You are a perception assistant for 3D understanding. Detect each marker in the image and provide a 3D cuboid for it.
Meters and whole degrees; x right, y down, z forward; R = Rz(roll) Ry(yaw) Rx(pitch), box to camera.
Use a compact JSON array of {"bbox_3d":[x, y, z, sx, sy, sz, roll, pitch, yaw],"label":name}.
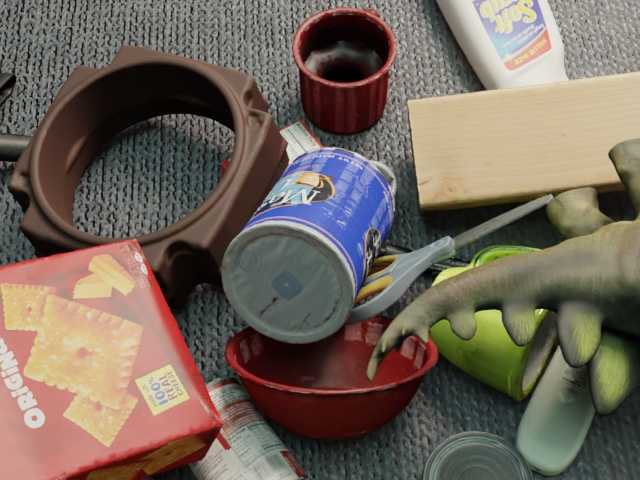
[{"bbox_3d":[0.109,0.023,0.907,0.121,0.020,0.020,12,60,8],"label":"marker"}]

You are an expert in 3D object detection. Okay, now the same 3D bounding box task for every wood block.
[{"bbox_3d":[0.181,-0.080,0.898,0.206,0.090,0.091,-7,87,5],"label":"wood block"}]

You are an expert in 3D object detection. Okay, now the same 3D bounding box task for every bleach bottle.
[{"bbox_3d":[0.185,-0.194,1.012,0.102,0.068,0.251,-16,63,-12],"label":"bleach bottle"}]

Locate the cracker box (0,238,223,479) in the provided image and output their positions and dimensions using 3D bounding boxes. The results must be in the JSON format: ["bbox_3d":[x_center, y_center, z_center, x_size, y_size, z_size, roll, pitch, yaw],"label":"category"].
[{"bbox_3d":[-0.197,0.098,0.725,0.213,0.072,0.164,-13,62,-30],"label":"cracker box"}]

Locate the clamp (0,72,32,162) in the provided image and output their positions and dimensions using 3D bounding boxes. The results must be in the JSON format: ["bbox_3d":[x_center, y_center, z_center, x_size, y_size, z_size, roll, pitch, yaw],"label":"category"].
[{"bbox_3d":[-0.321,-0.099,0.958,0.171,0.039,0.120,-14,48,-32],"label":"clamp"}]

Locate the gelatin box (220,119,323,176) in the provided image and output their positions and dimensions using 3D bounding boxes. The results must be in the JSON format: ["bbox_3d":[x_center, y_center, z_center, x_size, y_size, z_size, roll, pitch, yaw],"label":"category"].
[{"bbox_3d":[-0.033,-0.057,0.951,0.089,0.030,0.073,-30,61,-15],"label":"gelatin box"}]

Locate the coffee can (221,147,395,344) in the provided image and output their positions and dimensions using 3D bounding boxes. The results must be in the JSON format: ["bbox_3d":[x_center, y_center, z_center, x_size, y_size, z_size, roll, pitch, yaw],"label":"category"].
[{"bbox_3d":[-0.006,0.001,0.839,0.103,0.103,0.140,15,32,10],"label":"coffee can"}]

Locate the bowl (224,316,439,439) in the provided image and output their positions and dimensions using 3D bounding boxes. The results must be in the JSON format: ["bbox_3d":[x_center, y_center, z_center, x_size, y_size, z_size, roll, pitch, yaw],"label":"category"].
[{"bbox_3d":[0.009,0.106,0.811,0.162,0.055,0.162,-1,16,0],"label":"bowl"}]

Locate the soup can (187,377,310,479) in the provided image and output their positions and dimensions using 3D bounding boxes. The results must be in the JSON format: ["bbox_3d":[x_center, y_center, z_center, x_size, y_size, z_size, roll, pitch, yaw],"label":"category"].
[{"bbox_3d":[-0.061,0.162,0.798,0.068,0.068,0.102,-32,64,-17],"label":"soup can"}]

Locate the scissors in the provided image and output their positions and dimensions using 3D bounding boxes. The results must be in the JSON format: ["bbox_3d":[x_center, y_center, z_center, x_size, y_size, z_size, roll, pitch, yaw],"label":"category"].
[{"bbox_3d":[0.089,0.019,0.848,0.202,0.016,0.096,-21,21,22],"label":"scissors"}]

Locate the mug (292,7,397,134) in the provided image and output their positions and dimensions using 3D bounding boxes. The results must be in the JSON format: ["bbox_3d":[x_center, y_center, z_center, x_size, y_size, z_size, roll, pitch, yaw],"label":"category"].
[{"bbox_3d":[0.026,-0.161,0.981,0.093,0.081,0.117,19,62,12],"label":"mug"}]

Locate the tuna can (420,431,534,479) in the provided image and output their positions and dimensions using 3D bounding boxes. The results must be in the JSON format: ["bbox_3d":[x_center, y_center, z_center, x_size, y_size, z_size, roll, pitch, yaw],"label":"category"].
[{"bbox_3d":[0.117,0.188,0.799,0.086,0.034,0.086,-1,59,1],"label":"tuna can"}]
